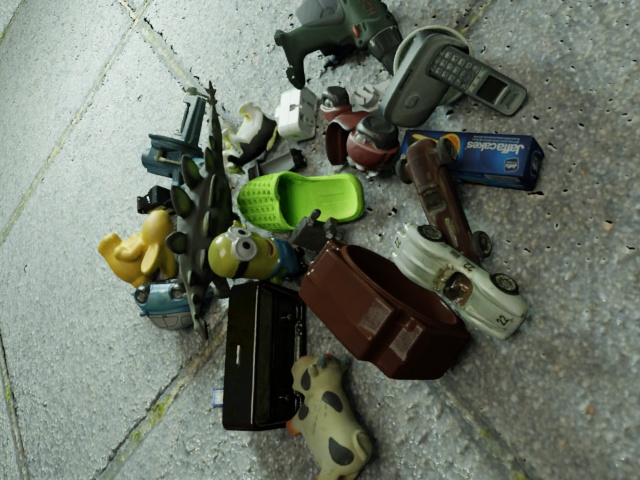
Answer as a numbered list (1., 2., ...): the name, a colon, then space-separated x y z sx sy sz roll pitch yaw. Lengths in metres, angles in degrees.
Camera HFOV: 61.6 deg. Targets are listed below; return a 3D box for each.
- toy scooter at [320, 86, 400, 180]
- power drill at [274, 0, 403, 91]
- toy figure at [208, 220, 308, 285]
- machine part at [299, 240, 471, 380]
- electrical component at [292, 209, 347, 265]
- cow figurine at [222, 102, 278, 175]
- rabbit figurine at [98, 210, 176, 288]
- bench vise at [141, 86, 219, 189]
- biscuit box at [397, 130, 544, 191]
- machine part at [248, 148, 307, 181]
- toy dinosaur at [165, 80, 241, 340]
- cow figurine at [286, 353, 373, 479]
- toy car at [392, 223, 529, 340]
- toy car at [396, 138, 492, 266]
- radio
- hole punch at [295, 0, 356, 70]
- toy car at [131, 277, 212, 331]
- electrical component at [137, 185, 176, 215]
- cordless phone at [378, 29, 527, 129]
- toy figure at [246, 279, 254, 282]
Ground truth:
1. toy scooter: 0.057 -0.160 0.892 0.184 0.075 0.135 46 144 35
2. power drill: 0.033 -0.342 0.939 0.207 0.086 0.232 -23 87 24
3. toy figure: -0.103 0.034 0.909 0.082 0.180 0.089 40 106 41
4. machine part: 0.088 0.090 0.725 0.202 0.201 0.087 45 108 38
5. electrical component: -0.003 -0.002 0.908 0.102 0.078 0.045 -45 37 39
6. cow figurine: -0.152 -0.186 1.086 0.098 0.068 0.167 38 97 12
7. rabbit figurine: -0.382 0.015 1.175 0.173 0.121 0.162 -46 58 17
8. bench vise: -0.292 -0.216 1.179 0.224 0.128 0.240 15 91 40
9. biscuit box: 0.215 -0.119 0.784 0.203 0.059 0.062 13 84 40
10. machine part: -0.089 -0.135 1.045 0.139 0.039 0.084 -22 59 33
11. toy dinosaur: -0.207 -0.055 0.983 0.105 0.198 0.471 -2 70 -1
12. cow figurine: 0.012 0.256 0.811 0.127 0.085 0.195 -51 49 22
13. toy car: 0.181 0.051 0.720 0.202 0.056 0.073 37 135 21
14. toy car: 0.172 -0.045 0.759 0.089 0.053 0.202 -20 88 41
15. radio: -0.086 0.189 0.877 0.073 0.131 0.229 -11 69 35
16. hole punch: 0.028 -0.413 1.010 0.142 0.092 0.116 -35 61 21
17. toy car: -0.296 0.131 1.093 0.162 0.109 0.102 -3 97 26
18. electrical component: -0.351 -0.089 1.212 0.119 0.074 0.048 -24 63 35
19. cordless phone: 0.195 -0.212 0.795 0.146 0.184 0.089 -60 6 31
20. toy figure: -0.130 0.149 0.975 0.064 0.057 0.154 -2 70 31
